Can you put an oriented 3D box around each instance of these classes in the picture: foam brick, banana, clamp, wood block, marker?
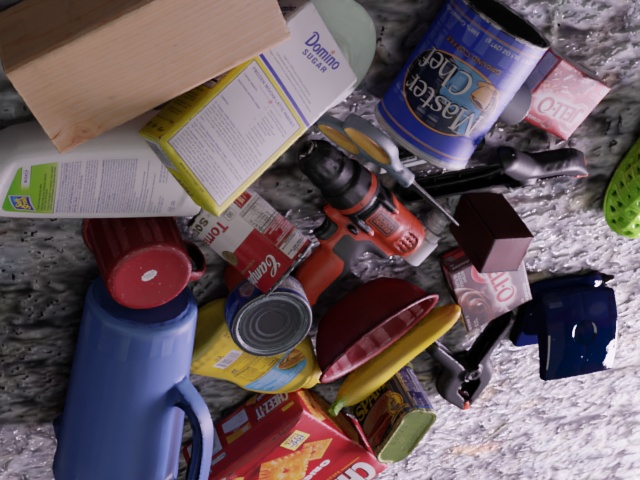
[{"bbox_3d":[0.186,-0.008,1.165,0.051,0.078,0.053,-4,133,-25],"label":"foam brick"},{"bbox_3d":[0.089,0.139,1.264,0.198,0.069,0.037,-43,103,8],"label":"banana"},{"bbox_3d":[0.206,-0.073,1.097,0.209,0.036,0.165,-8,176,-28],"label":"clamp"},{"bbox_3d":[0.175,0.157,1.340,0.120,0.039,0.171,-9,133,-17],"label":"clamp"},{"bbox_3d":[-0.140,-0.168,0.842,0.206,0.090,0.090,-27,137,-1],"label":"wood block"},{"bbox_3d":[0.114,-0.090,1.095,0.121,0.020,0.020,-14,135,-16],"label":"marker"}]

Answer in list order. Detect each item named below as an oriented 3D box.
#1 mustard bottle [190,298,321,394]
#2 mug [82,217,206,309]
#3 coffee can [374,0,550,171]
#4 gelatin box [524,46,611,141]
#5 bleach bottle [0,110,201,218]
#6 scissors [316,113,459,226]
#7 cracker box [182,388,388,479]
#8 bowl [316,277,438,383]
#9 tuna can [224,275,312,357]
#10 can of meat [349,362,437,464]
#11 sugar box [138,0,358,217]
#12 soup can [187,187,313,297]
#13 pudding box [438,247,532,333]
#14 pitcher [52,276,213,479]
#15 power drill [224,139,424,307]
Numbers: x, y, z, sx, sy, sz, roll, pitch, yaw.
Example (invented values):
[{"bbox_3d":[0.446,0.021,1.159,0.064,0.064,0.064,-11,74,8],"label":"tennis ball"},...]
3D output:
[{"bbox_3d":[-0.063,0.127,1.175,0.191,0.058,0.096,26,122,-41],"label":"mustard bottle"},{"bbox_3d":[-0.159,0.013,1.005,0.117,0.081,0.093,16,121,-37],"label":"mug"},{"bbox_3d":[0.129,-0.150,0.986,0.102,0.103,0.140,14,122,-36],"label":"coffee can"},{"bbox_3d":[0.245,-0.149,1.098,0.089,0.030,0.073,20,119,-38],"label":"gelatin box"},{"bbox_3d":[-0.223,-0.066,0.915,0.250,0.068,0.103,-2,130,-22],"label":"bleach bottle"},{"bbox_3d":[0.064,-0.072,1.046,0.016,0.096,0.201,-59,144,-9],"label":"scissors"},{"bbox_3d":[-0.038,0.270,1.313,0.164,0.072,0.213,-38,137,10],"label":"cracker box"},{"bbox_3d":[0.051,0.089,1.175,0.162,0.055,0.162,-33,165,-10],"label":"bowl"},{"bbox_3d":[-0.052,0.075,1.069,0.086,0.034,0.086,-9,127,-13],"label":"tuna can"},{"bbox_3d":[0.091,0.213,1.316,0.057,0.084,0.102,9,125,-33],"label":"can of meat"},{"bbox_3d":[-0.058,-0.114,0.899,0.176,0.048,0.093,-46,128,-14],"label":"sugar box"},{"bbox_3d":[-0.066,-0.005,1.009,0.102,0.068,0.069,41,109,-4],"label":"soup can"},{"bbox_3d":[0.194,0.045,1.245,0.090,0.039,0.113,-27,137,-3],"label":"pudding box"},{"bbox_3d":[-0.185,0.155,1.081,0.149,0.145,0.243,3,125,-19],"label":"pitcher"},{"bbox_3d":[-0.007,0.001,1.089,0.188,0.057,0.184,-41,128,14],"label":"power drill"}]
